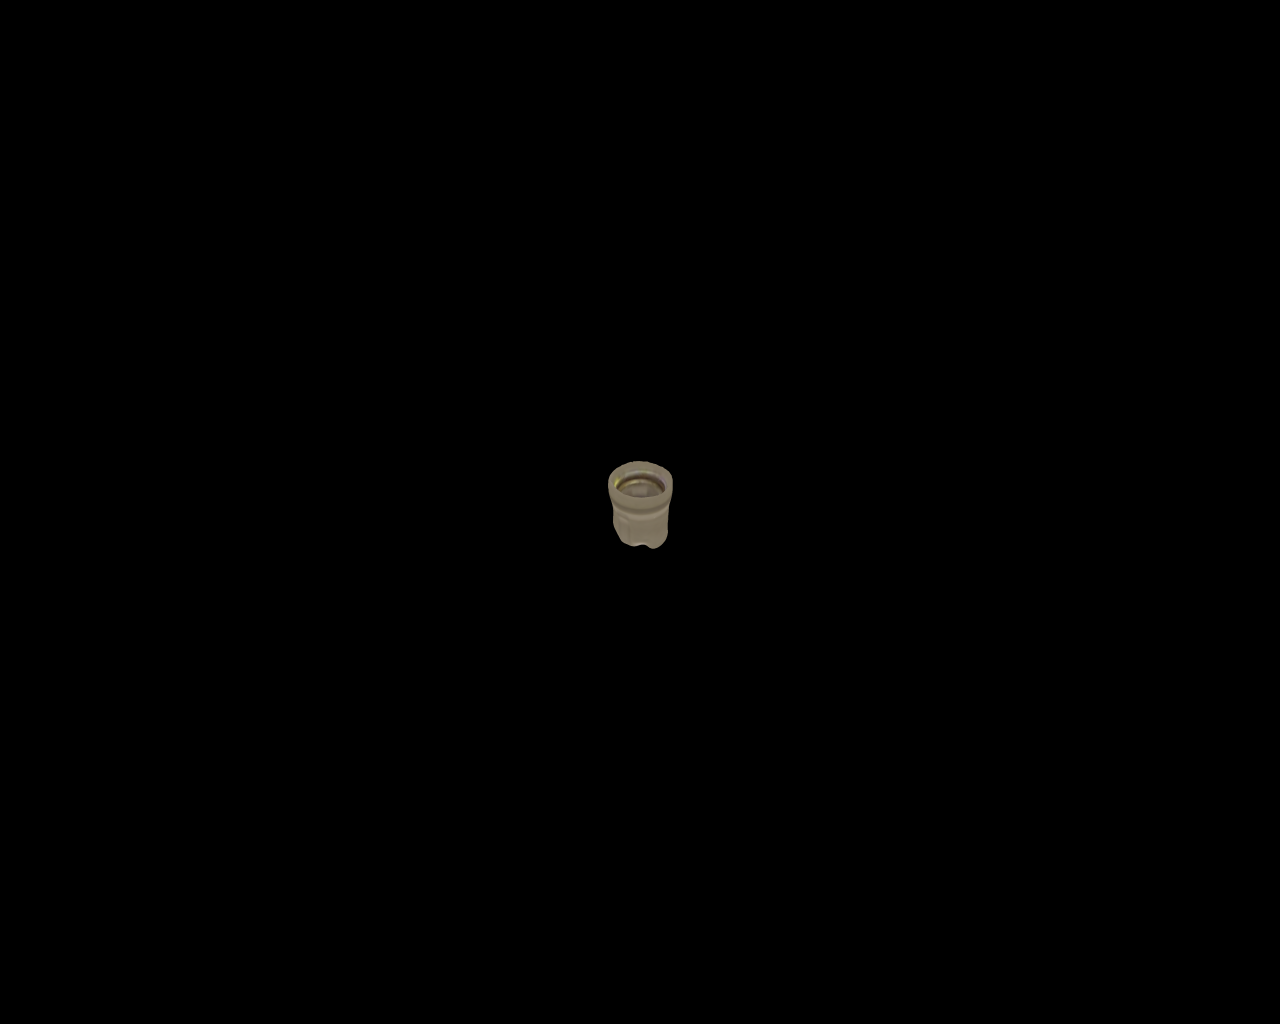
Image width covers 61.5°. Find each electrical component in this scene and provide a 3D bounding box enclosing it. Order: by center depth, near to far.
[{"bbox_3d":[0.001,-0.003,0.650,0.040,0.046,0.040,0,39,0],"label":"electrical component"}]
